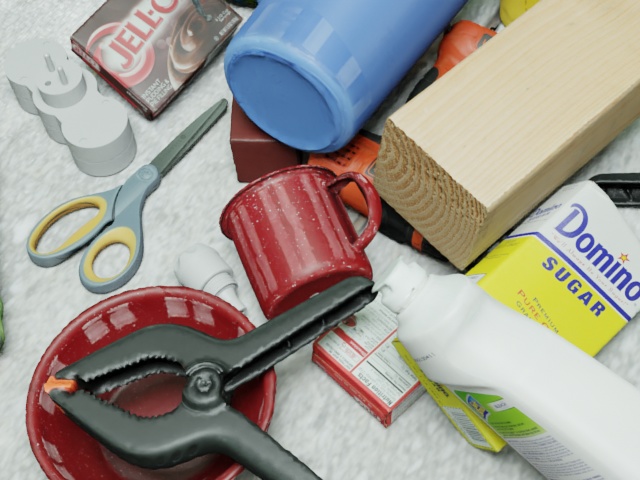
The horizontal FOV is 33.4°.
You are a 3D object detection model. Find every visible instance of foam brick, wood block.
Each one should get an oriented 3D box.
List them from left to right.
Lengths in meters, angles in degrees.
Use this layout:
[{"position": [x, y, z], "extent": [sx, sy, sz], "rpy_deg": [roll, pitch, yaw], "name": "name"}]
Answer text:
[{"position": [-0.040, -0.089, 0.830], "extent": [0.051, 0.053, 0.078], "rpy_deg": [-1, 55, 3], "name": "foam brick"}, {"position": [0.143, -0.087, 0.731], "extent": [0.205, 0.090, 0.091], "rpy_deg": [-39, 71, -21], "name": "wood block"}]

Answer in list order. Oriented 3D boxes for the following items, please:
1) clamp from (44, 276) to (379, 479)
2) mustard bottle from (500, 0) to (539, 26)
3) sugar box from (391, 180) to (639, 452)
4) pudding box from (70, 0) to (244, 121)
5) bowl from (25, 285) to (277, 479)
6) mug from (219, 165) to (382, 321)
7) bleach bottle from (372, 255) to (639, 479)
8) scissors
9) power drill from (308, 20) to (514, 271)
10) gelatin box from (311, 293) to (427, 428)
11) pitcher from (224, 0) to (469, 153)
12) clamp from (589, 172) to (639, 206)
[{"position": [-0.062, 0.103, 0.646], "extent": [0.210, 0.036, 0.164], "rpy_deg": [-6, 56, 3], "name": "clamp"}, {"position": [0.193, -0.228, 0.820], "extent": [0.096, 0.191, 0.058], "rpy_deg": [28, 63, 20], "name": "mustard bottle"}, {"position": [0.142, 0.047, 0.707], "extent": [0.176, 0.048, 0.093], "rpy_deg": [-40, 99, -18], "name": "sugar box"}, {"position": [-0.133, -0.167, 0.868], "extent": [0.090, 0.039, 0.113], "rpy_deg": [42, 73, -4], "name": "pudding box"}, {"position": [-0.106, 0.112, 0.700], "extent": [0.162, 0.055, 0.162], "rpy_deg": [-2, 57, 3], "name": "bowl"}, {"position": [-0.005, 0.001, 0.739], "extent": [0.117, 0.093, 0.081], "rpy_deg": [-36, 61, 22], "name": "mug"}, {"position": [0.138, 0.096, 0.612], "extent": [0.251, 0.103, 0.068], "rpy_deg": [39, 66, -3], "name": "bleach bottle"}, {"position": [-0.128, -0.031, 0.819], "extent": [0.201, 0.016, 0.096], "rpy_deg": [-34, 62, -17], "name": "scissors"}, {"position": [0.110, -0.070, 0.803], "extent": [0.184, 0.057, 0.187], "rpy_deg": [31, 63, 17], "name": "power drill"}, {"position": [0.050, 0.073, 0.730], "extent": [0.089, 0.030, 0.073], "rpy_deg": [-40, 64, -21], "name": "gelatin box"}, {"position": [0.027, -0.184, 0.793], "extent": [0.145, 0.149, 0.242], "rpy_deg": [43, 61, -14], "name": "pitcher"}, {"position": [0.290, -0.024, 0.767], "extent": [0.171, 0.039, 0.120], "rpy_deg": [-18, 54, -8], "name": "clamp"}]
